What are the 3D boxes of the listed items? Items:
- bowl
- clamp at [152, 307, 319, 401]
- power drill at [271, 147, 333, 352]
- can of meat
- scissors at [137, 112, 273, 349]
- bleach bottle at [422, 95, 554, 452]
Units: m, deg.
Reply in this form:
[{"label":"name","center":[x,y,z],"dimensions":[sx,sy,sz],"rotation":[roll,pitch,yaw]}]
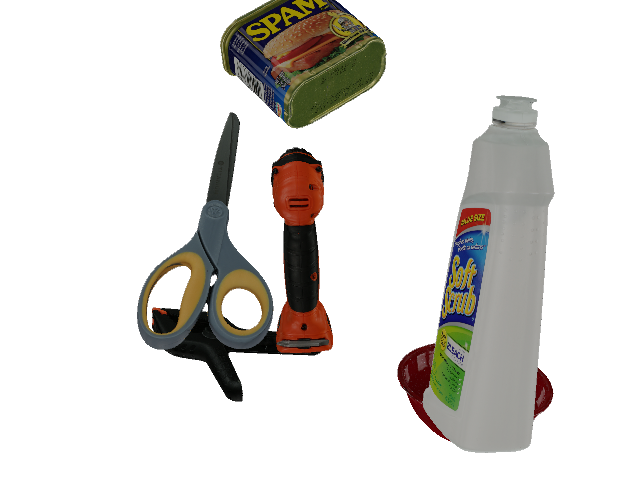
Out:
[{"label":"bowl","center":[0.158,0.167,1.117],"dimensions":[0.162,0.055,0.162],"rotation":[4,24,-2]},{"label":"clamp","center":[-0.125,0.125,1.260],"dimensions":[0.210,0.036,0.164],"rotation":[15,23,25]},{"label":"power drill","center":[-0.021,0.006,1.072],"dimensions":[0.057,0.188,0.184],"rotation":[-3,15,1]},{"label":"can of meat","center":[-0.012,-0.143,0.826],"dimensions":[0.102,0.084,0.057],"rotation":[-33,-30,-20]},{"label":"scissors","center":[-0.057,-0.004,0.729],"dimensions":[0.096,0.201,0.016],"rotation":[20,-35,7]},{"label":"bleach bottle","center":[0.126,0.021,0.776],"dimensions":[0.068,0.251,0.103],"rotation":[1,14,-13]}]
